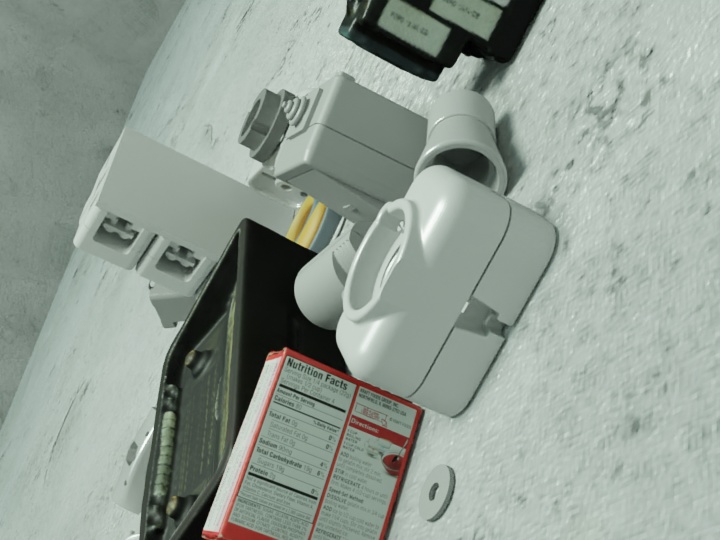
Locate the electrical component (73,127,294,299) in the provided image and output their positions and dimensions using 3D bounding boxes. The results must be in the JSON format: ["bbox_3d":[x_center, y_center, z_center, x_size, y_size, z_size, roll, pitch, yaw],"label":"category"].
[{"bbox_3d":[-0.136,-0.032,0.839,0.061,0.150,0.089,-49,24,39],"label":"electrical component"}]

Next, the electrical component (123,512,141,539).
[{"bbox_3d":[-0.140,0.184,0.747,0.048,0.048,0.062,-56,14,26],"label":"electrical component"}]

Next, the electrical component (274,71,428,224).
[{"bbox_3d":[-0.003,-0.062,0.591,0.061,0.096,0.062,-69,18,-10],"label":"electrical component"}]

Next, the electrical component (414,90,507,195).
[{"bbox_3d":[0.050,-0.061,0.533,0.044,0.044,0.065,-53,17,33],"label":"electrical component"}]

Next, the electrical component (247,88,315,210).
[{"bbox_3d":[-0.040,-0.093,0.807,0.095,0.054,0.059,-33,37,59],"label":"electrical component"}]

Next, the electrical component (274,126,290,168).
[{"bbox_3d":[-0.013,-0.077,0.696,0.061,0.062,0.096,-68,18,-10],"label":"electrical component"}]

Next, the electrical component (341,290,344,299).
[{"bbox_3d":[0.023,0.000,0.522,0.055,0.045,0.045,-61,18,12],"label":"electrical component"}]

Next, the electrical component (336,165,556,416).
[{"bbox_3d":[0.032,0.007,0.464,0.095,0.059,0.053,-62,18,10],"label":"electrical component"}]

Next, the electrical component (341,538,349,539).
[{"bbox_3d":[-0.012,0.159,0.407,0.099,0.048,0.099,-45,26,46],"label":"electrical component"}]

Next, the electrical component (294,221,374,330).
[{"bbox_3d":[0.000,0.000,0.589,0.081,0.043,0.043,-38,32,55],"label":"electrical component"}]

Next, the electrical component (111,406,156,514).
[{"bbox_3d":[-0.164,0.149,0.857,0.077,0.043,0.079,-67,18,-5],"label":"electrical component"}]

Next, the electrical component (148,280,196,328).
[{"bbox_3d":[-0.140,0.021,0.903,0.042,0.064,0.081,-85,-15,-46],"label":"electrical component"}]
